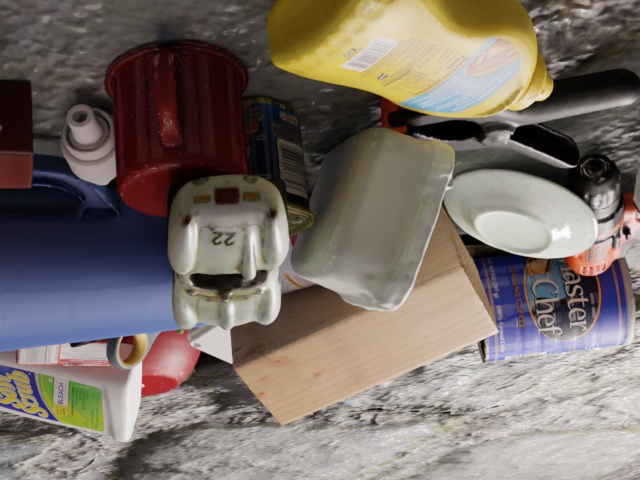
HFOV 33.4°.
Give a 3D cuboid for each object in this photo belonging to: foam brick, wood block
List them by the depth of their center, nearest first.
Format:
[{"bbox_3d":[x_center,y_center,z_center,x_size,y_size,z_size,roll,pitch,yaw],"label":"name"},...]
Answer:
[{"bbox_3d":[-0.220,-0.066,0.674,0.078,0.053,0.051,0,157,-13],"label":"foam brick"},{"bbox_3d":[0.034,0.065,0.911,0.206,0.091,0.090,-25,128,12],"label":"wood block"}]

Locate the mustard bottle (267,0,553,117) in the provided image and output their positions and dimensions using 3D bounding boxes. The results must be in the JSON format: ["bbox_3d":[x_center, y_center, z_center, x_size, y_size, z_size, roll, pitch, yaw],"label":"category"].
[{"bbox_3d":[0.070,-0.114,0.629,0.191,0.058,0.096,12,148,-37],"label":"mustard bottle"}]

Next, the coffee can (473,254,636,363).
[{"bbox_3d":[0.219,0.059,1.026,0.140,0.103,0.103,-8,157,3],"label":"coffee can"}]

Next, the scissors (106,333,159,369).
[{"bbox_3d":[-0.156,0.094,1.036,0.016,0.096,0.201,6,159,21],"label":"scissors"}]

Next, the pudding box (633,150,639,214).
[{"bbox_3d":[0.296,-0.061,0.792,0.113,0.039,0.090,-7,122,-3],"label":"pudding box"}]

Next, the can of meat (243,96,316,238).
[{"bbox_3d":[-0.055,-0.040,0.739,0.057,0.084,0.102,16,149,-42],"label":"can of meat"}]

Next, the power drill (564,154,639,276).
[{"bbox_3d":[0.295,-0.032,0.893,0.188,0.057,0.184,-8,157,8],"label":"power drill"}]

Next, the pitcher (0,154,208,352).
[{"bbox_3d":[-0.197,0.011,0.785,0.242,0.145,0.149,-3,179,-17],"label":"pitcher"}]

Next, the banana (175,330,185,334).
[{"bbox_3d":[-0.143,0.037,0.941,0.069,0.037,0.197,-41,147,2],"label":"banana"}]

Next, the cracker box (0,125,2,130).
[{"bbox_3d":[-0.311,-0.065,0.578,0.214,0.072,0.164,-16,135,22],"label":"cracker box"}]

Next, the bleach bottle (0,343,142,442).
[{"bbox_3d":[-0.307,0.134,1.063,0.251,0.068,0.103,9,129,0],"label":"bleach bottle"}]

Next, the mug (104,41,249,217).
[{"bbox_3d":[-0.088,-0.070,0.661,0.093,0.081,0.117,-5,158,-4],"label":"mug"}]

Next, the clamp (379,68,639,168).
[{"bbox_3d":[0.126,-0.082,0.748,0.171,0.039,0.120,1,153,0],"label":"clamp"}]

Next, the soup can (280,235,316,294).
[{"bbox_3d":[-0.006,0.001,0.873,0.102,0.068,0.068,-19,154,29],"label":"soup can"}]

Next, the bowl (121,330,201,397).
[{"bbox_3d":[-0.199,0.132,1.153,0.162,0.055,0.162,-6,158,-3],"label":"bowl"}]

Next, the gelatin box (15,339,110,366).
[{"bbox_3d":[-0.245,0.090,1.016,0.089,0.073,0.030,3,114,-19],"label":"gelatin box"}]

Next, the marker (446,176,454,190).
[{"bbox_3d":[0.060,-0.028,0.882,0.020,0.020,0.121,14,150,-40],"label":"marker"}]

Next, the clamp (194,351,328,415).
[{"bbox_3d":[-0.027,0.125,1.161,0.164,0.036,0.210,25,141,-17],"label":"clamp"}]
